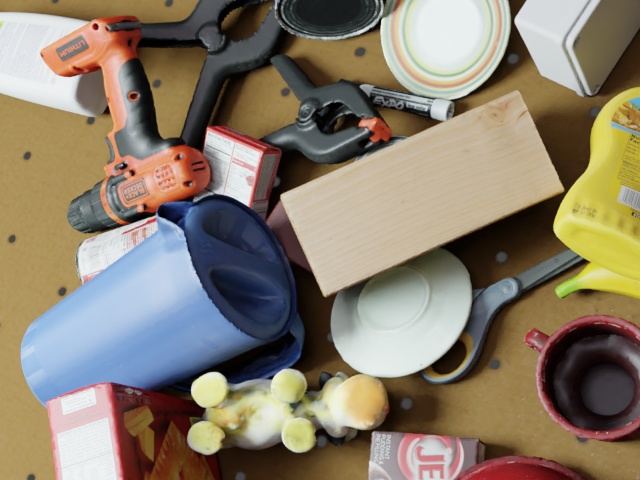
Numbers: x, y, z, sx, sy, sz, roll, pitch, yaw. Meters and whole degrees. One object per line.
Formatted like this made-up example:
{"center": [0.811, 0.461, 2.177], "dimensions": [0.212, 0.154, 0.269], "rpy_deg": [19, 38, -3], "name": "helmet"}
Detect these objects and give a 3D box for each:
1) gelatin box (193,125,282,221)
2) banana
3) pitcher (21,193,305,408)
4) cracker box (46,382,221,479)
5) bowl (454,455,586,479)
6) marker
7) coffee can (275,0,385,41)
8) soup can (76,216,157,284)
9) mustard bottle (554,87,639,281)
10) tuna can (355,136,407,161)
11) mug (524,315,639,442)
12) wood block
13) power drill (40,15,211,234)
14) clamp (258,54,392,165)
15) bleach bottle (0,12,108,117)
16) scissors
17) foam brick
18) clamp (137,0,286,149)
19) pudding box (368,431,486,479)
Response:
{"center": [-0.079, -0.055, 1.001], "dimensions": [0.073, 0.030, 0.089], "rpy_deg": [26, 110, 34], "name": "gelatin box"}
{"center": [0.286, 0.061, 0.834], "dimensions": [0.198, 0.037, 0.070], "rpy_deg": [32, 105, 28], "name": "banana"}
{"center": [-0.141, 0.077, 0.940], "dimensions": [0.243, 0.144, 0.149], "rpy_deg": [-30, 75, 30], "name": "pitcher"}
{"center": [-0.138, 0.234, 0.882], "dimensions": [0.072, 0.164, 0.214], "rpy_deg": [-21, 67, 17], "name": "cracker box"}
{"center": [0.155, 0.240, 0.794], "dimensions": [0.162, 0.055, 0.162], "rpy_deg": [-1, 73, 3], "name": "bowl"}
{"center": [0.066, -0.131, 0.991], "dimensions": [0.121, 0.020, 0.020], "rpy_deg": [16, 81, 27], "name": "marker"}
{"center": [0.007, -0.276, 1.010], "dimensions": [0.103, 0.102, 0.140], "rpy_deg": [-10, 67, 19], "name": "coffee can"}
{"center": [-0.172, 0.017, 1.017], "dimensions": [0.102, 0.068, 0.068], "rpy_deg": [-18, 68, 17], "name": "soup can"}
{"center": [0.260, -0.065, 0.850], "dimensions": [0.096, 0.058, 0.191], "rpy_deg": [26, 64, 3], "name": "mustard bottle"}
{"center": [0.069, -0.050, 0.957], "dimensions": [0.086, 0.033, 0.086], "rpy_deg": [-7, 71, 20], "name": "tuna can"}
{"center": [0.209, 0.105, 0.823], "dimensions": [0.117, 0.081, 0.093], "rpy_deg": [30, 87, 27], "name": "mug"}
{"center": [0.079, -0.036, 0.878], "dimensions": [0.206, 0.090, 0.091], "rpy_deg": [-24, 89, -2], "name": "wood block"}
{"center": [-0.202, -0.107, 1.027], "dimensions": [0.185, 0.057, 0.187], "rpy_deg": [-18, 94, 35], "name": "power drill"}
{"center": [-0.012, -0.103, 0.991], "dimensions": [0.172, 0.039, 0.120], "rpy_deg": [26, 93, 45], "name": "clamp"}
{"center": [-0.328, -0.207, 1.156], "dimensions": [0.251, 0.068, 0.102], "rpy_deg": [18, 81, 28], "name": "bleach bottle"}
{"center": [0.155, 0.062, 0.896], "dimensions": [0.202, 0.016, 0.096], "rpy_deg": [-15, 67, 19], "name": "scissors"}
{"center": [-0.006, 0.001, 0.962], "dimensions": [0.078, 0.053, 0.051], "rpy_deg": [32, 87, 28], "name": "foam brick"}
{"center": [-0.104, -0.184, 1.056], "dimensions": [0.210, 0.036, 0.164], "rpy_deg": [-29, 83, -1], "name": "clamp"}
{"center": [0.085, 0.214, 0.865], "dimensions": [0.090, 0.039, 0.113], "rpy_deg": [0, 75, 21], "name": "pudding box"}
